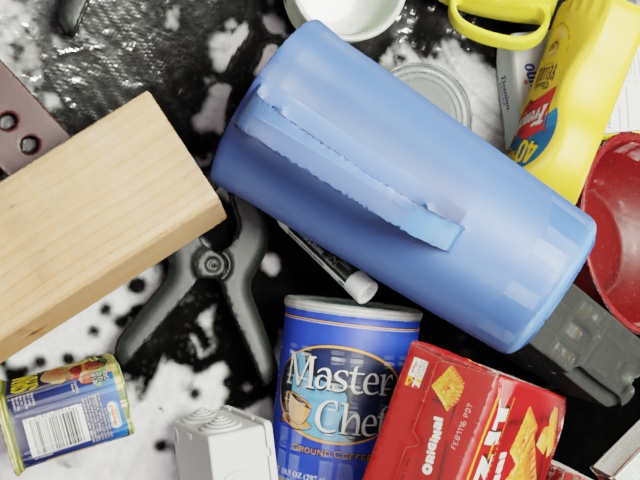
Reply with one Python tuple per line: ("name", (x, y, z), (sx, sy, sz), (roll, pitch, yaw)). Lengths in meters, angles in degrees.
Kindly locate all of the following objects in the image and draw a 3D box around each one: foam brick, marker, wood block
("foam brick", (-0.220, -0.082, 0.757), (0.053, 0.051, 0.078), (-44, 100, -9))
("marker", (-0.005, 0.001, 0.767), (0.020, 0.020, 0.121), (-42, 61, -9))
("wood block", (-0.175, -0.002, 0.732), (0.206, 0.091, 0.090), (-33, 85, -5))

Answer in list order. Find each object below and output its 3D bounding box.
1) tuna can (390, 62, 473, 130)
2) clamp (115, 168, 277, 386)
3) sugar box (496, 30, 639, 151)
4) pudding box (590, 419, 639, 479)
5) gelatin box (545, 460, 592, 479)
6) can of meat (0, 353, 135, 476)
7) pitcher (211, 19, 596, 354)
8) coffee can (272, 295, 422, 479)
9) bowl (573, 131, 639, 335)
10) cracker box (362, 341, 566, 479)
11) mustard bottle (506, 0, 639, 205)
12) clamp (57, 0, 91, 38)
("tuna can", (0.073, -0.094, 0.833), (0.086, 0.034, 0.086), (0, 91, -13))
("clamp", (-0.073, 0.027, 0.800), (0.120, 0.039, 0.171), (18, 87, -16))
("sugar box", (0.234, -0.126, 0.864), (0.176, 0.048, 0.093), (-6, 92, -9))
("pudding box", (0.296, 0.188, 0.889), (0.113, 0.039, 0.090), (-42, 99, -11))
("gelatin box", (0.183, 0.214, 0.836), (0.030, 0.089, 0.073), (23, 86, -14))
("can of meat", (-0.178, 0.118, 0.746), (0.083, 0.102, 0.057), (-15, 95, -15))
("pitcher", (0.055, -0.030, 0.710), (0.243, 0.145, 0.149), (34, 55, 7))
("coffee can", (0.017, 0.116, 0.790), (0.102, 0.103, 0.140), (6, 90, -13))
("bowl", (0.235, -0.001, 0.843), (0.161, 0.055, 0.162), (8, 77, -39))
("cracker box", (0.102, 0.170, 0.760), (0.072, 0.213, 0.164), (18, 86, 27))
("mustard bottle", (0.174, -0.080, 0.781), (0.058, 0.096, 0.191), (21, 89, -12))
("clamp", (-0.121, -0.260, 0.783), (0.164, 0.036, 0.210), (-8, 93, -13))
